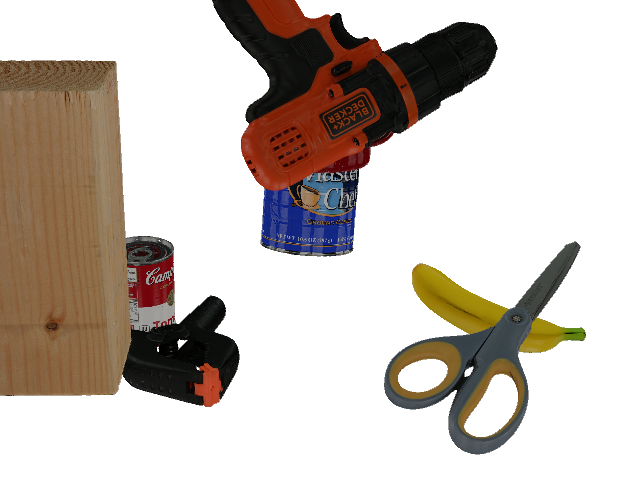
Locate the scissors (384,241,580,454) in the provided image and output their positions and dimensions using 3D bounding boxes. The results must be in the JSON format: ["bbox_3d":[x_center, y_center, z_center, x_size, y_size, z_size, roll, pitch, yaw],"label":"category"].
[{"bbox_3d":[0.105,0.055,0.685,0.096,0.016,0.201,11,41,15],"label":"scissors"}]

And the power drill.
[{"bbox_3d":[0.003,-0.149,0.681,0.184,0.187,0.057,-30,5,-13],"label":"power drill"}]

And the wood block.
[{"bbox_3d":[-0.180,-0.009,0.707,0.091,0.206,0.090,0,21,-3],"label":"wood block"}]

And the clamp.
[{"bbox_3d":[-0.118,0.086,0.880,0.164,0.036,0.210,-10,16,-31],"label":"clamp"}]

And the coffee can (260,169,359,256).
[{"bbox_3d":[-0.010,-0.062,1.148,0.103,0.140,0.103,4,11,-1],"label":"coffee can"}]

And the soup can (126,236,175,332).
[{"bbox_3d":[-0.188,0.055,1.128,0.068,0.102,0.068,1,23,-1],"label":"soup can"}]

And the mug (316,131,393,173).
[{"bbox_3d":[0.013,-0.106,0.923,0.117,0.081,0.093,-7,16,-19],"label":"mug"}]

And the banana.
[{"bbox_3d":[0.149,0.067,1.015,0.198,0.037,0.069,25,16,38],"label":"banana"}]
